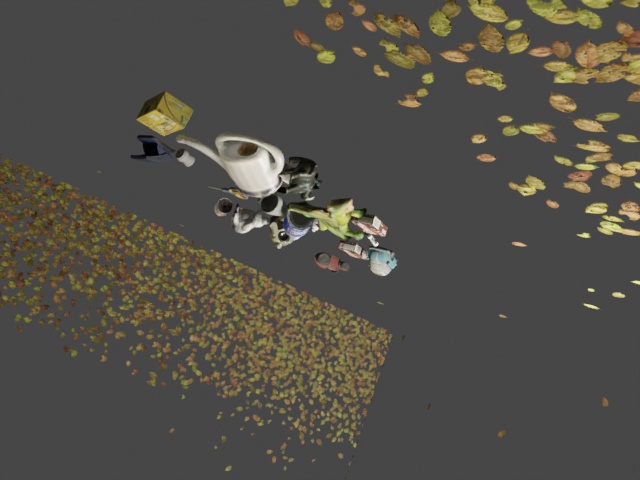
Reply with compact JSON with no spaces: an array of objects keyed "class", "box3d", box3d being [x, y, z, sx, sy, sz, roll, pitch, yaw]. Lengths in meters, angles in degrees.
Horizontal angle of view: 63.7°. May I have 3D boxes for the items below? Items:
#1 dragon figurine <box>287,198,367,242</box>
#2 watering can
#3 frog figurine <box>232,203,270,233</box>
[{"class":"dragon figurine","box3d":[0.005,-0.085,1.681,0.241,0.123,0.408,22,166,-28]},{"class":"watering can","box3d":[-0.249,-0.233,1.524,0.348,0.106,0.219,8,143,26]},{"class":"frog figurine","box3d":[-0.299,-0.083,2.236,0.159,0.121,0.139,13,-161,-2]}]
